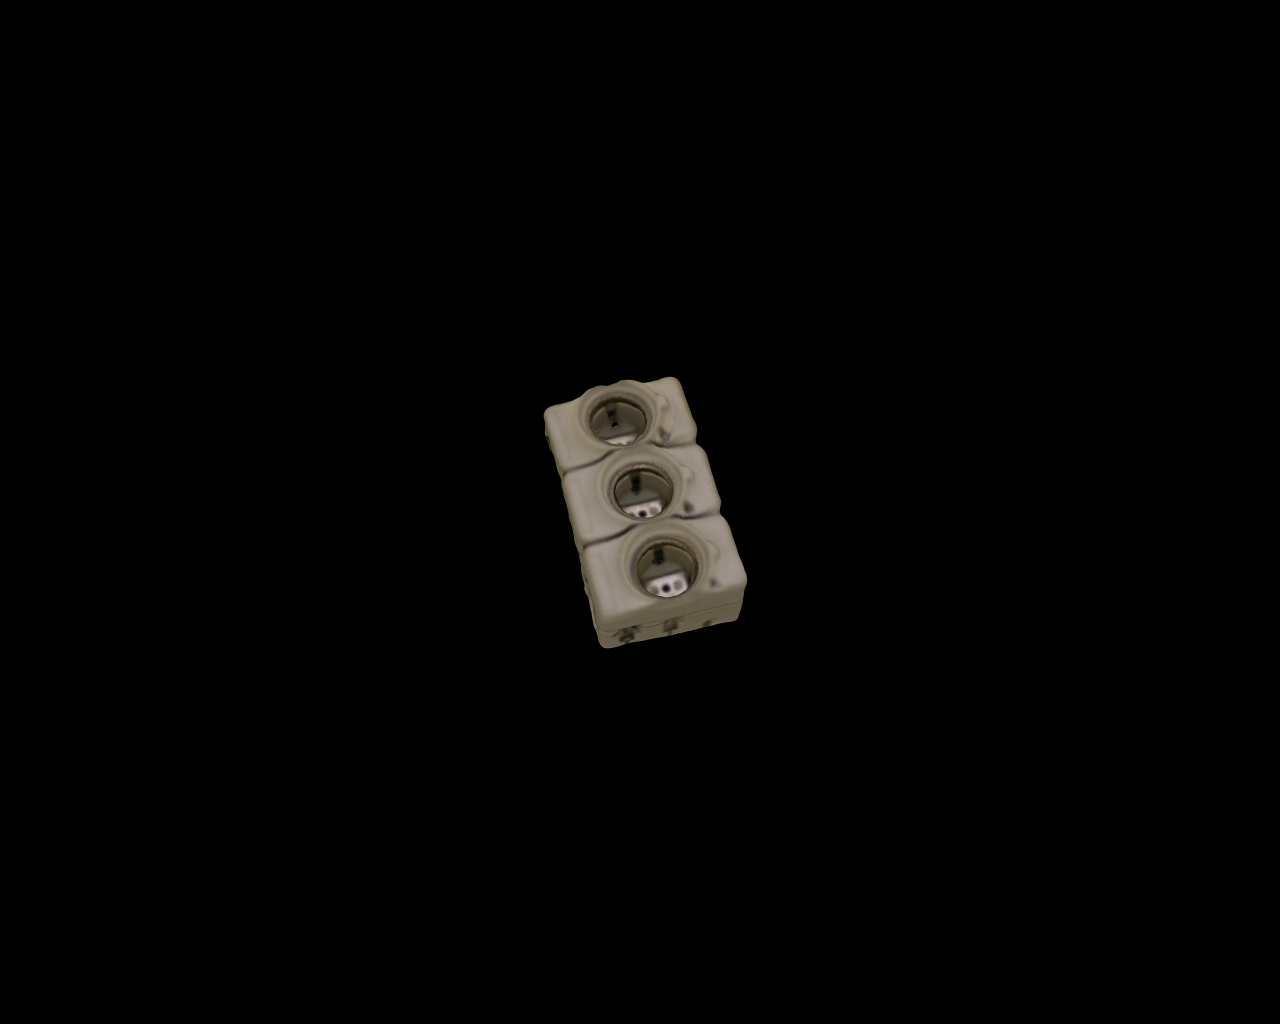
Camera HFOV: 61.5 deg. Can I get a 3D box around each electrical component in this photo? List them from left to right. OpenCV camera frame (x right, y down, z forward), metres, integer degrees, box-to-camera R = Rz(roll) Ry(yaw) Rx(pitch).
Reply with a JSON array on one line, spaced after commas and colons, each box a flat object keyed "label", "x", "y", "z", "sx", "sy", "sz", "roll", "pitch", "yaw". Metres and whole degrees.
[{"label": "electrical component", "x": 0.001, "y": -0.003, "z": 0.650, "sx": 0.089, "sy": 0.150, "sz": 0.061, "roll": -13, "pitch": -28, "yaw": -7}]
